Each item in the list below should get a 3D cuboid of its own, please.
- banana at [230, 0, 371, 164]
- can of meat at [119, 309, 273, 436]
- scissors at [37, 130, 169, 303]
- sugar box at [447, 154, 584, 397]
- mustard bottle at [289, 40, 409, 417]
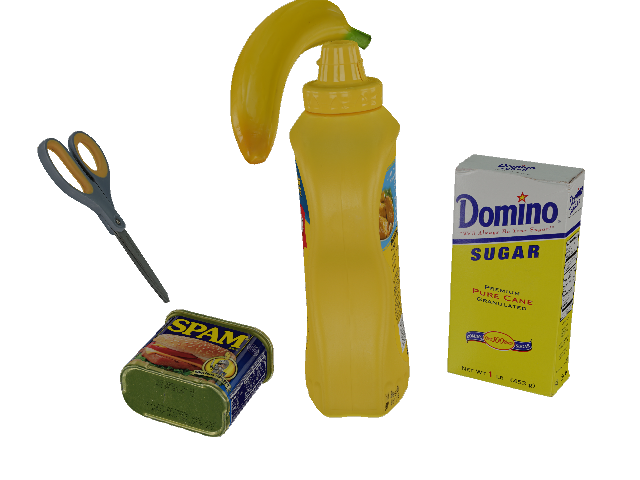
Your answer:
[{"bbox_3d":[-0.023,-0.130,0.775,0.197,0.069,0.037,-53,0,-44],"label":"banana"},{"bbox_3d":[-0.101,0.108,0.874,0.102,0.057,0.083,12,32,19],"label":"can of meat"},{"bbox_3d":[-0.210,-0.033,1.092,0.016,0.201,0.096,-28,26,26],"label":"scissors"},{"bbox_3d":[0.150,0.027,0.832,0.093,0.176,0.048,10,24,29],"label":"sugar box"},{"bbox_3d":[0.016,-0.009,0.568,0.058,0.192,0.096,-1,19,7],"label":"mustard bottle"}]
